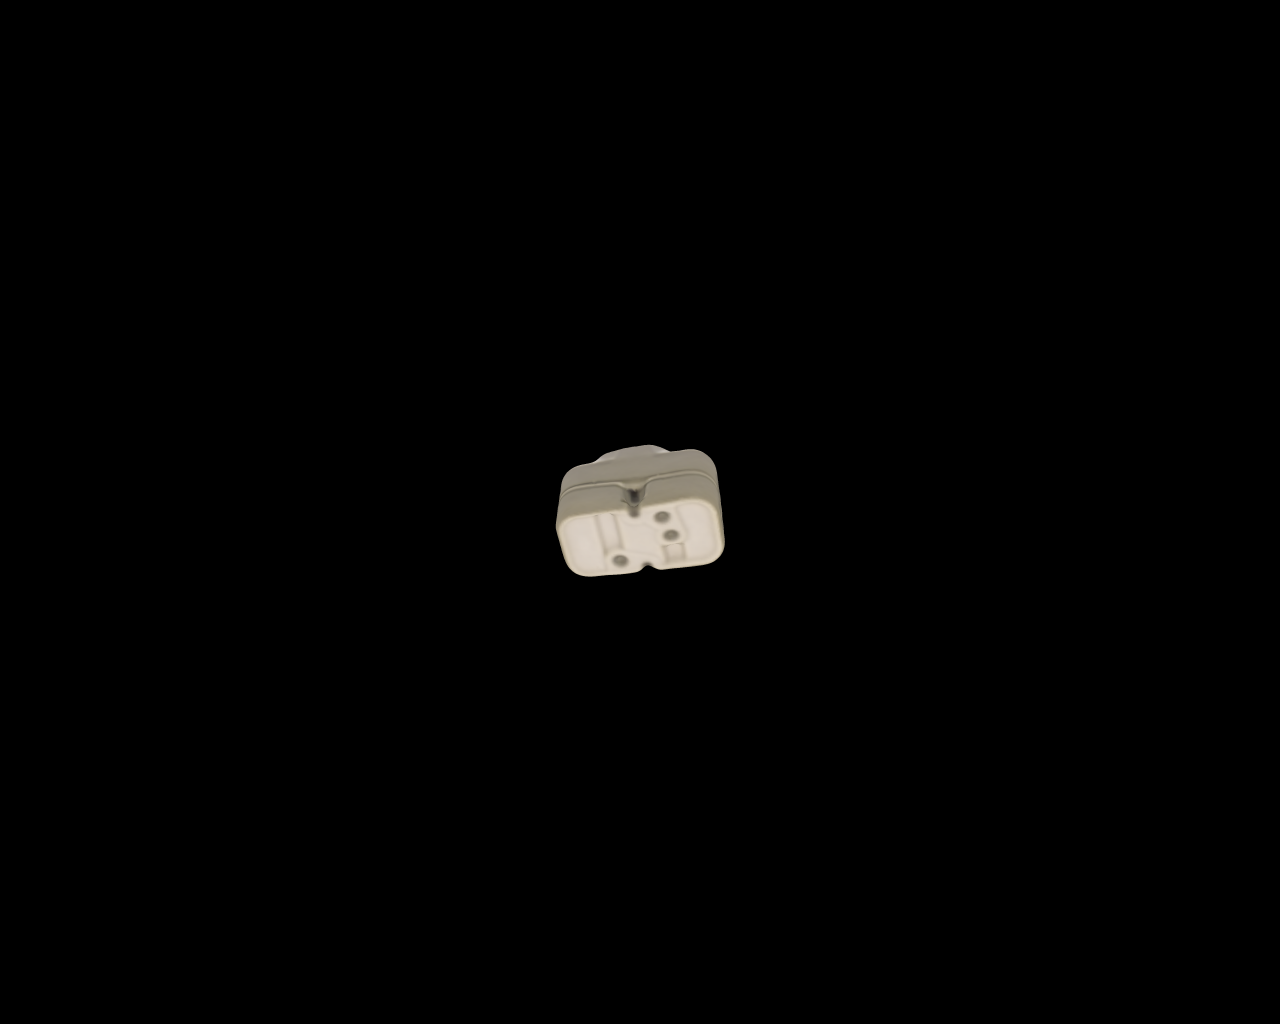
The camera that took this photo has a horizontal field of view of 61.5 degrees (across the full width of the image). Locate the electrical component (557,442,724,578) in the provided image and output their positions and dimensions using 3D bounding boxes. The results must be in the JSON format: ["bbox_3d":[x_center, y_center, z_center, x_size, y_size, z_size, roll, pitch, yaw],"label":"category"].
[{"bbox_3d":[0.001,-0.003,0.650,0.095,0.053,0.059,-7,40,6],"label":"electrical component"}]
